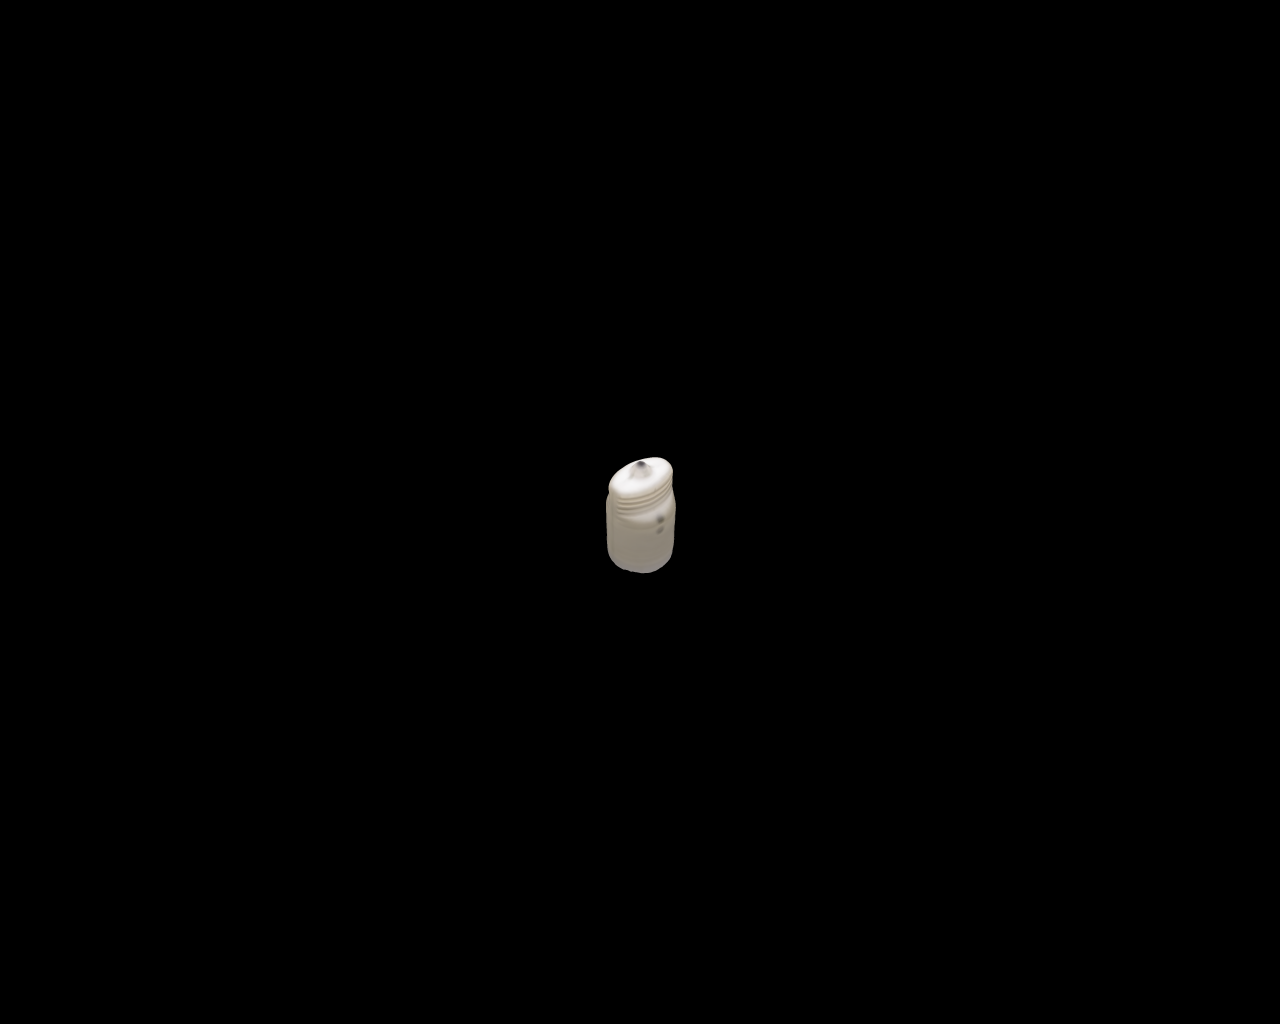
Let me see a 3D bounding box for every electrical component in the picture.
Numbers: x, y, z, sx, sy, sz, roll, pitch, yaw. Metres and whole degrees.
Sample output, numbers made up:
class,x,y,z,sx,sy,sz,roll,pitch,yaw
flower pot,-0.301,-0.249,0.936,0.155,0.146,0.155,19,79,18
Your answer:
class,x,y,z,sx,sy,sz,roll,pitch,yaw
electrical component,0.001,-0.003,0.650,0.043,0.043,0.080,0,-42,0
